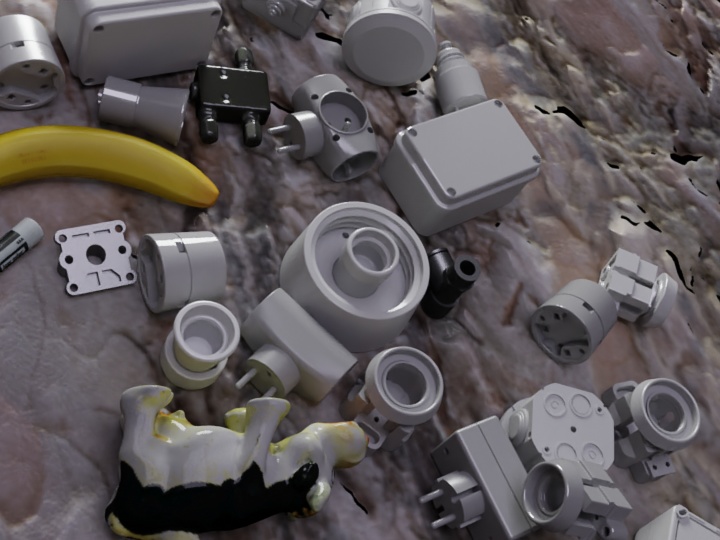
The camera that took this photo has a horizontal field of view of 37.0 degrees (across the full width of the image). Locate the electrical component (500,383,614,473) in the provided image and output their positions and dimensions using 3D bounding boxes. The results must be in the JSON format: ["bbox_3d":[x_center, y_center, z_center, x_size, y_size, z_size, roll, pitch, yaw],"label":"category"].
[{"bbox_3d":[0.146,0.126,0.797,0.080,0.051,0.080,10,59,-17],"label":"electrical component"}]

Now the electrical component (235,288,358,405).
[{"bbox_3d":[-0.054,0.064,0.755,0.077,0.043,0.079,42,56,5],"label":"electrical component"}]

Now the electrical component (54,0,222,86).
[{"bbox_3d":[-0.171,-0.193,0.831,0.113,0.078,0.057,-16,66,-29],"label":"electrical component"}]

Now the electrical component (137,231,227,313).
[{"bbox_3d":[-0.125,0.000,0.756,0.047,0.055,0.055,-8,66,-30],"label":"electrical component"}]

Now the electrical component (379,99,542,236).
[{"bbox_3d":[0.084,-0.086,0.888,0.113,0.057,0.078,-22,72,-31],"label":"electrical component"}]

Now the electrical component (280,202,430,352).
[{"bbox_3d":[0.000,0.000,0.803,0.108,0.060,0.108,10,59,-17],"label":"electrical component"}]

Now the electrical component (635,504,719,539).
[{"bbox_3d":[0.232,0.221,0.777,0.062,0.061,0.096,31,47,-4],"label":"electrical component"}]

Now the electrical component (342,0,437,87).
[{"bbox_3d":[0.026,-0.200,0.917,0.080,0.080,0.051,17,52,-13],"label":"electrical component"}]

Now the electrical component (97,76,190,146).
[{"bbox_3d":[-0.166,-0.123,0.817,0.065,0.044,0.044,13,58,-10],"label":"electrical component"}]

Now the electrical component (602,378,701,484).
[{"bbox_3d":[0.225,0.118,0.831,0.058,0.057,0.078,-7,65,-26],"label":"electrical component"}]

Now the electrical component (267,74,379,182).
[{"bbox_3d":[-0.035,-0.110,0.861,0.079,0.044,0.077,-17,70,-29],"label":"electrical component"}]

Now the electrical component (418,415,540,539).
[{"bbox_3d":[0.076,0.157,0.753,0.076,0.047,0.083,-16,70,-29],"label":"electrical component"}]

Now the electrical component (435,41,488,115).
[{"bbox_3d":[0.085,-0.167,0.945,0.040,0.040,0.078,-3,64,-24],"label":"electrical component"}]

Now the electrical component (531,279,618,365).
[{"bbox_3d":[0.172,0.040,0.856,0.055,0.055,0.047,46,52,7],"label":"electrical component"}]

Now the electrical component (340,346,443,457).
[{"bbox_3d":[0.025,0.089,0.764,0.058,0.057,0.078,37,55,1],"label":"electrical component"}]

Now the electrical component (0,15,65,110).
[{"bbox_3d":[-0.250,-0.153,0.791,0.055,0.055,0.047,-11,63,-27],"label":"electrical component"}]

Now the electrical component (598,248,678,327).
[{"bbox_3d":[0.230,0.018,0.898,0.055,0.048,0.066,23,56,0],"label":"electrical component"}]

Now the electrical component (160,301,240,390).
[{"bbox_3d":[-0.110,0.052,0.730,0.045,0.055,0.045,10,59,-17],"label":"electrical component"}]

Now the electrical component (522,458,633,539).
[{"bbox_3d":[0.143,0.154,0.722,0.055,0.048,0.066,18,25,-33],"label":"electrical component"}]

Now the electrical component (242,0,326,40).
[{"bbox_3d":[-0.058,-0.246,0.923,0.062,0.061,0.096,29,63,-5],"label":"electrical component"}]
